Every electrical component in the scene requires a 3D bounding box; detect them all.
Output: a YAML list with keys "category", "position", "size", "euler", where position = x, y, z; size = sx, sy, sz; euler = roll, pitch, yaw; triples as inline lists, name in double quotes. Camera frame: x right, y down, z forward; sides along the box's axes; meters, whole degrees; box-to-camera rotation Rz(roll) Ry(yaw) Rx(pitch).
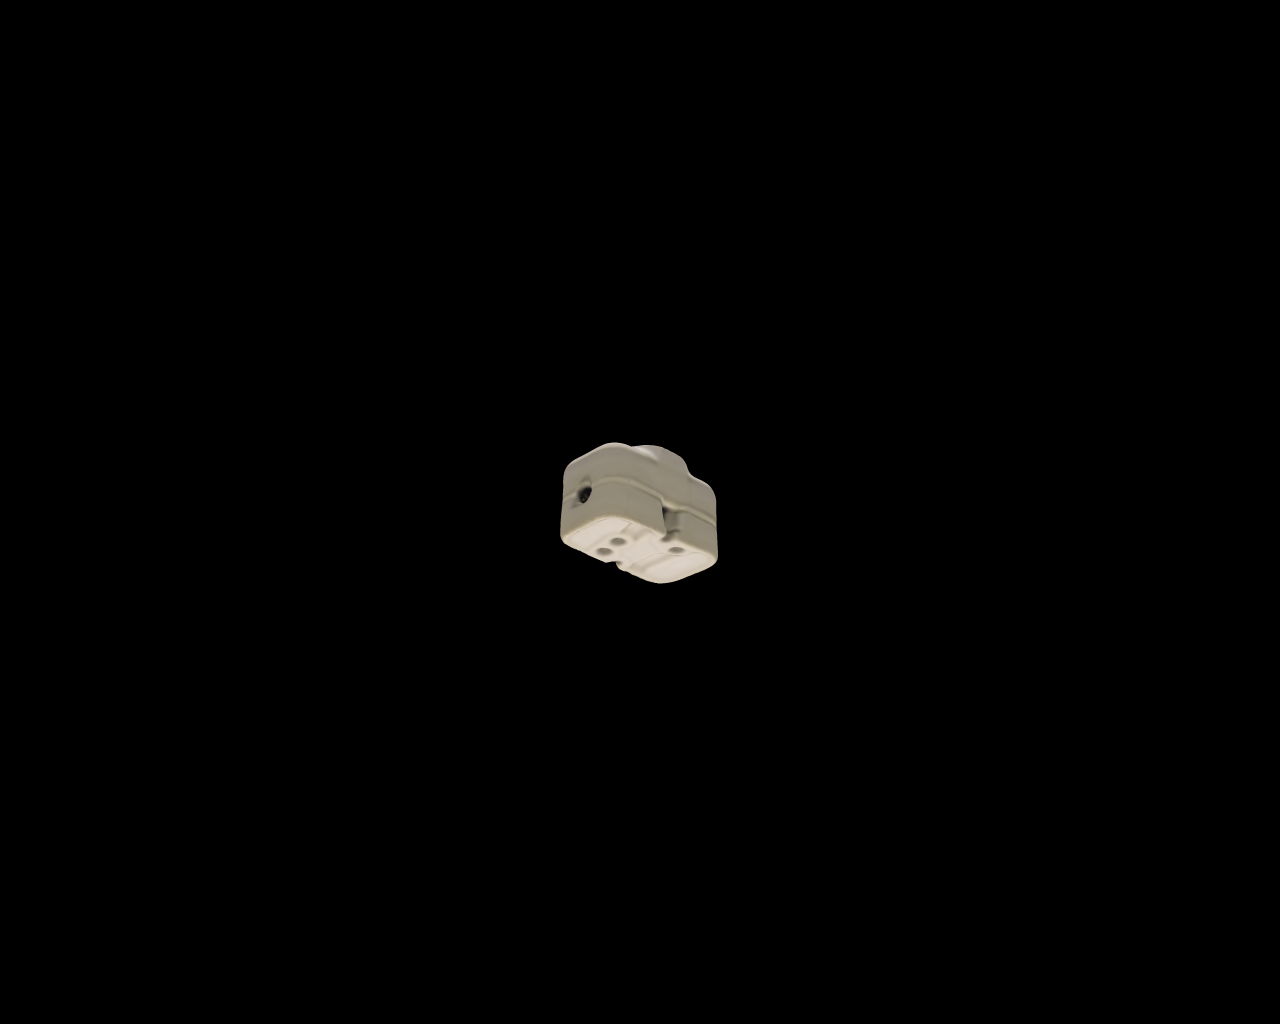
- category: "electrical component"
  position: [0.001, -0.003, 0.650]
  size: [0.095, 0.059, 0.053]
  euler: [25, -37, -38]
